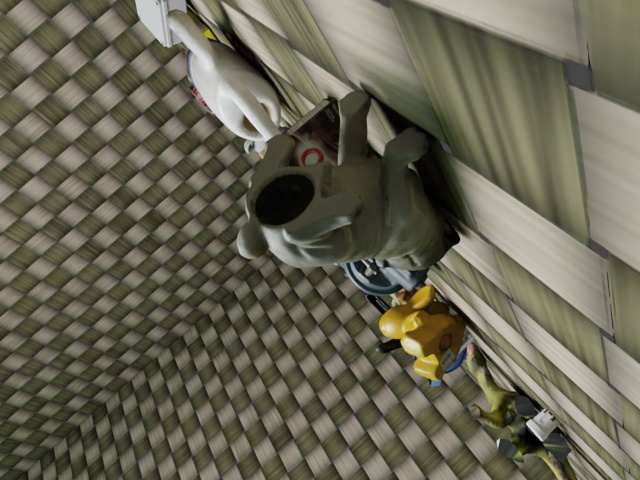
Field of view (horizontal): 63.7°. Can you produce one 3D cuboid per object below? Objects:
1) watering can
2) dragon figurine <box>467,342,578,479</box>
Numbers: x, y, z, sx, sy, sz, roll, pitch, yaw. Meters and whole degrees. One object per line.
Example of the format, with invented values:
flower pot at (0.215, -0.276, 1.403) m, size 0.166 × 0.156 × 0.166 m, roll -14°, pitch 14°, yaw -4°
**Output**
watering can at (-0.156, -0.266, 0.842) m, size 0.228 × 0.104 × 0.341 m, roll 50°, pitch -179°, yaw 39°
dragon figurine at (0.452, 0.396, 1.109) m, size 0.414 × 0.121 × 0.243 m, roll 51°, pitch -162°, yaw 16°
